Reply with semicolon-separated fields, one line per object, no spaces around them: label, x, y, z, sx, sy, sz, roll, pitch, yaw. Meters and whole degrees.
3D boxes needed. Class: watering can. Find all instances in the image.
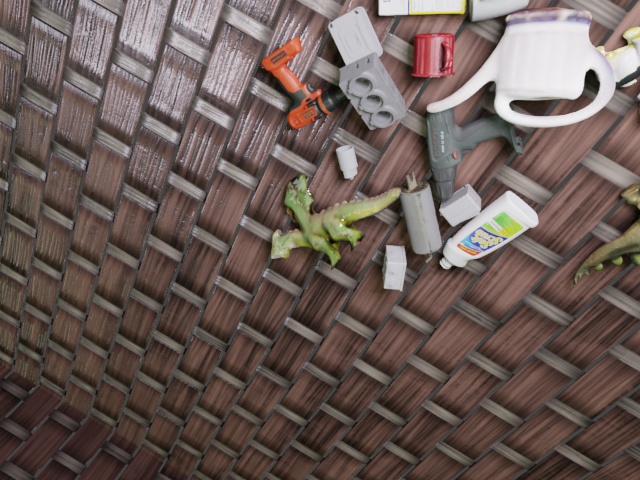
watering can;0.387;-0.338;1.012;0.348;0.223;0.104;9;10;25

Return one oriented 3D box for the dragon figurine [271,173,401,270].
dragon figurine;0.004;-0.067;1.330;0.403;0.243;0.124;-49;-3;31
